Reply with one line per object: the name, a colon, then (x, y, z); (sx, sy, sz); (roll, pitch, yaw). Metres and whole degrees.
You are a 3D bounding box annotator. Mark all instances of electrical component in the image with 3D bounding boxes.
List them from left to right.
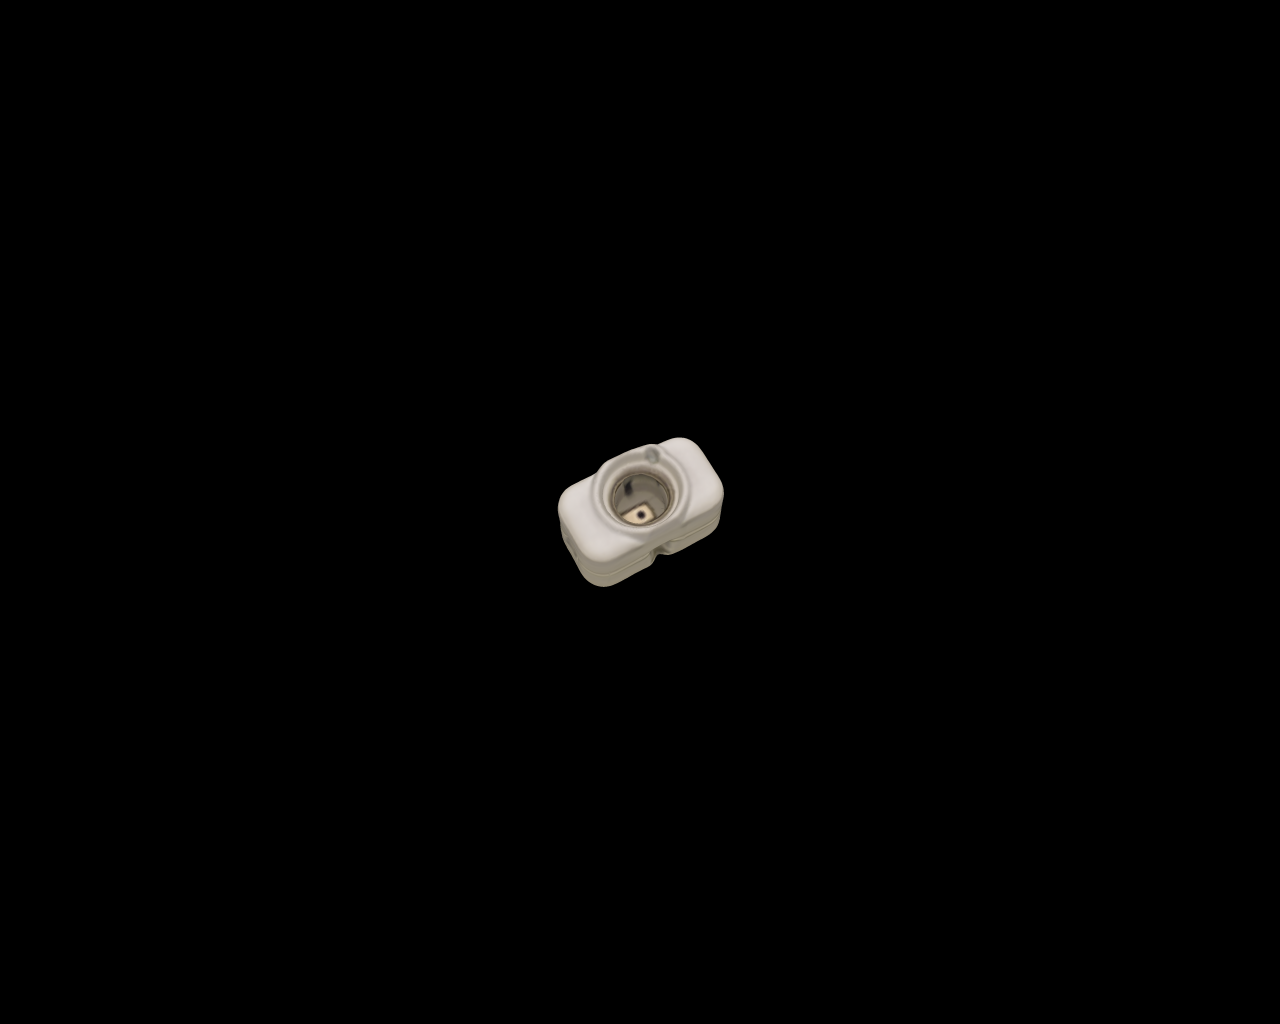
electrical component: (0.001, -0.003, 0.650); (0.095, 0.054, 0.059); (-26, -20, -11)
